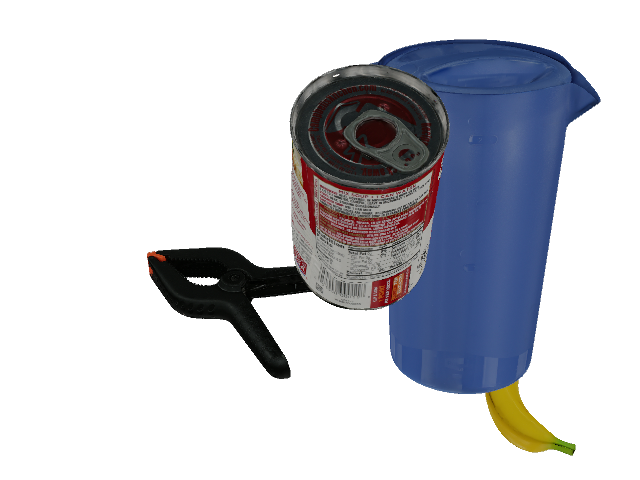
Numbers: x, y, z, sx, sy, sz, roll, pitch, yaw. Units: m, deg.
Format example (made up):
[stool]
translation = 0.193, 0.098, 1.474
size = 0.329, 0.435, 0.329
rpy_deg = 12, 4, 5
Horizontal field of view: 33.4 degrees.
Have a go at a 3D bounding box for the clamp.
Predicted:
[clamp]
translation = -0.082, 0.056, 1.029
size = 0.210, 0.036, 0.164
rpy_deg = 12, 38, 16

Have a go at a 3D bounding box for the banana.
[banana]
translation = 0.217, 0.179, 1.185
size = 0.069, 0.037, 0.198
rpy_deg = 11, 25, -14

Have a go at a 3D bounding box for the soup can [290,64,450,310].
[soup can]
translation = 0.020, -0.021, 0.491
size = 0.068, 0.068, 0.102
rpy_deg = 0, -35, -1

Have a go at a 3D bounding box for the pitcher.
[pitcher]
translation = 0.095, -0.017, 0.771
size = 0.144, 0.243, 0.149
rpy_deg = -16, 30, -30
